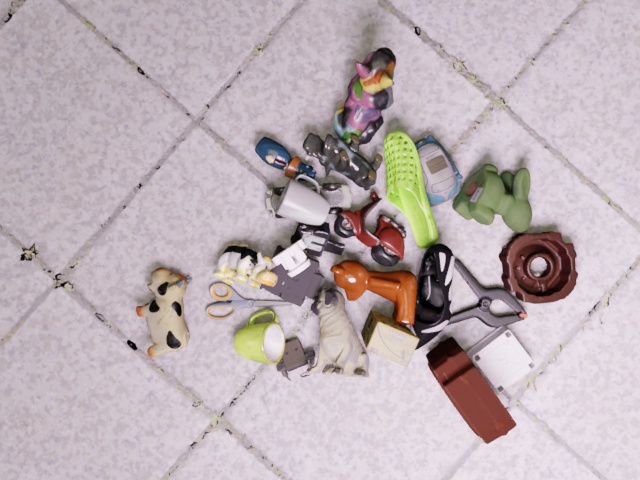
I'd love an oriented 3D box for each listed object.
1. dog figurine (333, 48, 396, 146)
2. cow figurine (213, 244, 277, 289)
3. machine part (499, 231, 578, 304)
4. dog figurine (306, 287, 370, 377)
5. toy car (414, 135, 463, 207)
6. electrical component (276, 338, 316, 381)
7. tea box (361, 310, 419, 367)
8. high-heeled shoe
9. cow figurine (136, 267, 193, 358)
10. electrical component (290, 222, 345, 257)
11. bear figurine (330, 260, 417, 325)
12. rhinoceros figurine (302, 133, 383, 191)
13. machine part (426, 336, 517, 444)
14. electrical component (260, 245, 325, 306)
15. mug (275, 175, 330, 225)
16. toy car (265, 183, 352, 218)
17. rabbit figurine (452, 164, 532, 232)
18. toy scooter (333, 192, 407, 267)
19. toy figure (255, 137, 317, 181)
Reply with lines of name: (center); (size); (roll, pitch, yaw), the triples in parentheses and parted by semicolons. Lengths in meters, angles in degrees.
dog figurine: (0.100, -0.309, 1.162); (0.108, 0.219, 0.191); (30, 90, 3)
cow figurine: (-0.156, 0.056, 1.209); (0.168, 0.068, 0.098); (4, 67, 34)
machine part: (0.504, 0.062, 1.242); (0.179, 0.056, 0.179); (0, 91, -1)
dog figurine: (0.055, 0.213, 1.224); (0.121, 0.172, 0.190); (-4, 71, 30)
toy car: (0.261, -0.160, 1.219); (0.109, 0.103, 0.161); (-23, 92, -1)
electrical component: (-0.061, 0.277, 1.253); (0.102, 0.045, 0.078); (-28, 62, -3)
tea box: (0.150, 0.213, 1.187); (0.098, 0.169, 0.068); (23, 90, -2)
high-heeled shoe: (0.237, 0.130, 1.188); (0.086, 0.145, 0.248); (21, 91, 35)
cow figurine: (-0.348, 0.158, 1.232); (0.127, 0.085, 0.194); (-14, 88, 6)
electrical component: (-0.003, -0.004, 1.230); (0.119, 0.048, 0.074); (11, 124, -12)
bear figurine: (0.117, 0.114, 1.210); (0.196, 0.120, 0.132); (5, 88, 1)
rhinoceros figurine: (0.051, -0.185, 1.223); (0.190, 0.112, 0.073); (29, 65, -13)
machine part: (0.322, 0.323, 1.170); (0.087, 0.201, 0.201); (-36, 91, 3)
electrical component: (-0.058, 0.086, 1.243); (0.134, 0.058, 0.114); (22, 92, 1)
mug: (-0.031, -0.085, 1.184); (0.107, 0.081, 0.109); (26, 60, -12)
toy car: (-0.027, -0.091, 1.244); (0.202, 0.056, 0.073); (-5, 97, 1)
rabbit figurine: (0.414, -0.089, 1.230); (0.170, 0.121, 0.159); (27, 83, -18)
toy scooter: (0.131, -0.033, 1.233); (0.184, 0.075, 0.135); (34, 69, -8)
toy figure: (-0.077, -0.180, 1.241); (0.154, 0.057, 0.064); (35, 67, 3)
